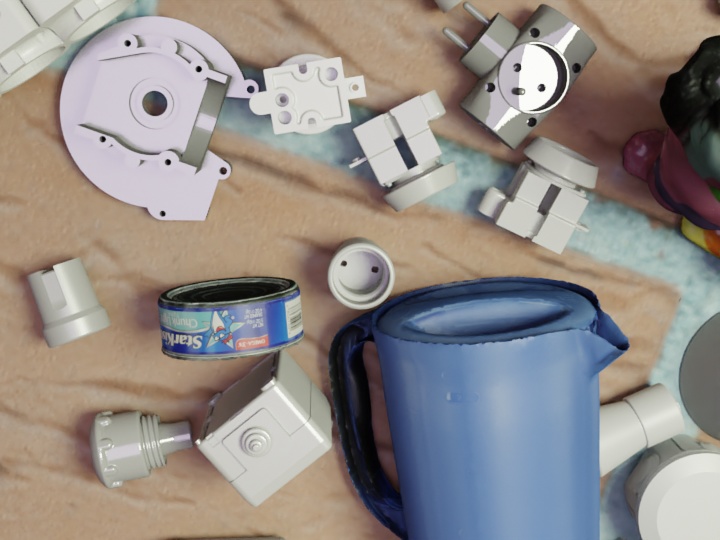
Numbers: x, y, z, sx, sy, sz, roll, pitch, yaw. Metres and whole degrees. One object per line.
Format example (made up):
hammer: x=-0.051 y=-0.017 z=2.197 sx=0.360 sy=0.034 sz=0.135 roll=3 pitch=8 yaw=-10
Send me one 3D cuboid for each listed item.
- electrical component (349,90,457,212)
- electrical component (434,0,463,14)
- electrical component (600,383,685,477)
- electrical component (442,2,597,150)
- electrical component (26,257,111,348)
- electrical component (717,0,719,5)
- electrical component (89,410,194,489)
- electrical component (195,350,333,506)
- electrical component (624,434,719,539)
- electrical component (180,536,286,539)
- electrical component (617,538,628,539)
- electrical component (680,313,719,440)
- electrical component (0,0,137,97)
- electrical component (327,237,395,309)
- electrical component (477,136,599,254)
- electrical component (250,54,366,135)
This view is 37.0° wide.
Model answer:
electrical component: x=0.028 y=-0.068 z=0.648 sx=0.066 sy=0.048 sz=0.055 roll=-27 pitch=92 yaw=3
electrical component: x=0.042 y=-0.195 z=0.626 sx=0.043 sy=0.043 sz=0.081 roll=-38 pitch=99 yaw=5
electrical component: x=0.172 y=0.099 z=0.686 sx=0.065 sy=0.044 sz=0.044 roll=-23 pitch=100 yaw=-3
electrical component: x=0.086 y=-0.126 z=0.639 sx=0.079 sy=0.044 sz=0.077 roll=38 pitch=97 yaw=-8
electrical component: x=-0.180 y=0.020 z=0.660 sx=0.040 sy=0.040 sz=0.046 roll=-20 pitch=94 yaw=2
electrical component: x=0.249 y=-0.160 z=0.644 sx=0.061 sy=0.035 sz=0.035 roll=20 pitch=99 yaw=-7
electrical component: x=-0.137 y=0.109 z=0.675 sx=0.062 sy=0.048 sz=0.048 roll=-10 pitch=101 yaw=-7
electrical component: x=-0.054 y=0.097 z=0.649 sx=0.062 sy=0.096 sz=0.061 roll=-39 pitch=100 yaw=5
electrical component: x=0.213 y=0.149 z=0.691 sx=0.080 sy=0.051 sz=0.080 roll=0 pitch=101 yaw=-2
electrical component: x=-0.093 y=0.208 z=0.686 sx=0.096 sy=0.061 sz=0.061 roll=-1 pitch=100 yaw=-2
electrical component: x=0.180 y=0.215 z=0.707 sx=0.081 sy=0.042 sz=0.064 roll=-44 pitch=97 yaw=6
electrical component: x=0.264 y=0.069 z=0.684 sx=0.099 sy=0.064 sz=0.099 roll=-1 pitch=94 yaw=-14
electrical component: x=-0.203 y=-0.138 z=0.604 sx=0.150 sy=0.089 sz=0.061 roll=-34 pitch=100 yaw=4
electrical component: x=0.000 y=0.000 z=0.658 sx=0.040 sy=0.046 sz=0.040 roll=0 pitch=100 yaw=-2
electrical component: x=0.114 y=-0.047 z=0.655 sx=0.066 sy=0.048 sz=0.055 roll=25 pitch=106 yaw=-6
electrical component: x=-0.030 y=-0.103 z=0.634 sx=0.066 sy=0.055 sz=0.048 roll=-9 pitch=101 yaw=0
